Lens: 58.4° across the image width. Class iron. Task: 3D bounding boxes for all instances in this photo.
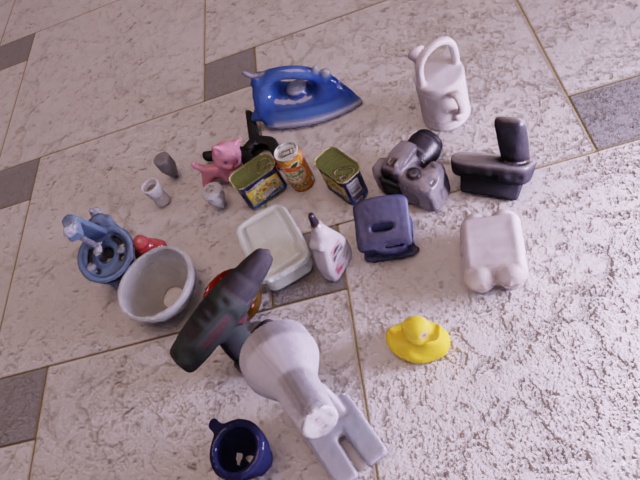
[{"bbox_3d":[-0.045,-0.342,1.289,0.257,0.142,0.118,-4,58,19],"label":"iron"}]

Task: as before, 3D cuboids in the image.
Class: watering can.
[{"bbox_3d":[0.232,-0.320,1.136,0.172,0.194,0.101,33,74,34],"label":"watering can"}]

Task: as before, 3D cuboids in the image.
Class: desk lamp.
[{"bbox_3d":[-0.011,0.240,0.854,0.118,0.214,0.202,-38,53,-6],"label":"desk lamp"}]

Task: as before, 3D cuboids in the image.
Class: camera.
[{"bbox_3d":[0.189,-0.147,1.099,0.142,0.101,0.137,27,71,32],"label":"camera"}]

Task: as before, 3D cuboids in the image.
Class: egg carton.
[{"bbox_3d":[0.292,0.017,0.972,0.107,0.070,0.150,-8,56,16],"label":"egg carton"}]

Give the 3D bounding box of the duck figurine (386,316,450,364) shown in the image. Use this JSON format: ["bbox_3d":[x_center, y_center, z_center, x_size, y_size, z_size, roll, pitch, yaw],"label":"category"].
[{"bbox_3d":[0.154,0.152,0.928,0.104,0.086,0.077,0,59,21],"label":"duck figurine"}]

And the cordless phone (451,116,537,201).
[{"bbox_3d":[0.302,-0.162,1.012,0.147,0.185,0.094,8,62,25],"label":"cordless phone"}]

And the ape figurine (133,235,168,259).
[{"bbox_3d":[-0.361,0.024,1.204,0.078,0.092,0.076,-37,53,-4],"label":"ape figurine"}]

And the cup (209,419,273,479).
[{"bbox_3d":[-0.124,0.334,0.911,0.117,0.095,0.092,32,74,34],"label":"cup"}]

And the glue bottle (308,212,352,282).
[{"bbox_3d":[0.009,0.004,1.024,0.037,0.173,0.078,13,64,28],"label":"glue bottle"}]

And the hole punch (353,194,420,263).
[{"bbox_3d":[0.120,-0.021,1.049,0.108,0.091,0.101,-10,56,15],"label":"hole punch"}]

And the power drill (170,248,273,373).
[{"bbox_3d":[-0.135,0.140,0.969,0.230,0.209,0.075,-46,54,-11],"label":"power drill"}]

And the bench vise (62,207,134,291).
[{"bbox_3d":[-0.469,0.002,1.179,0.121,0.220,0.206,-45,54,-11],"label":"bench vise"}]

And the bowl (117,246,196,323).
[{"bbox_3d":[-0.314,0.100,1.148,0.167,0.075,0.167,-10,56,15],"label":"bowl"}]

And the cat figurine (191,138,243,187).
[{"bbox_3d":[-0.220,-0.172,1.261,0.127,0.118,0.067,-16,54,11],"label":"cat figurine"}]
